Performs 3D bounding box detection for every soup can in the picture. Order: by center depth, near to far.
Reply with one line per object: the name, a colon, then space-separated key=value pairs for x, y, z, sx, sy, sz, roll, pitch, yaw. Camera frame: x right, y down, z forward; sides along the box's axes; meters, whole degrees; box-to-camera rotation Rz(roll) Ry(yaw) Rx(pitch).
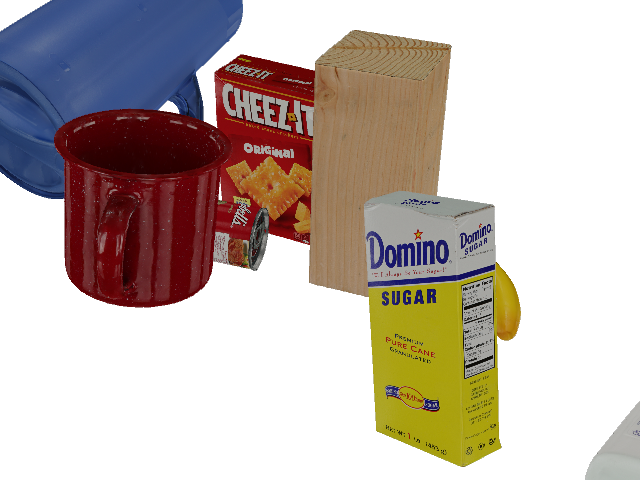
soup can: x=-0.112 y=-0.010 z=1.136 sx=0.102 sy=0.068 sz=0.068 roll=10 pitch=2 yaw=10

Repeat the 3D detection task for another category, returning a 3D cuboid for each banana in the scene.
banana: x=0.156 y=0.041 z=1.114 sx=0.069 sy=0.037 sz=0.198 roll=-35 pitch=39 yaw=-13

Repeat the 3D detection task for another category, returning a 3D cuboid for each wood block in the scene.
wood block: x=0.048 y=-0.062 z=0.908 sx=0.091 sy=0.206 sz=0.090 roll=13 pitch=32 yaw=18

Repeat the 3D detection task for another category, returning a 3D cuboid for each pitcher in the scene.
pitcher: x=-0.165 y=-0.145 z=0.877 sx=0.145 sy=0.149 sz=0.242 roll=20 pitch=49 yaw=27

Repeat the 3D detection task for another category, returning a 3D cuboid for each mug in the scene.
mug: x=-0.097 y=-0.011 z=0.568 sx=0.093 sy=0.081 sz=0.117 roll=7 pitch=27 yaw=-1

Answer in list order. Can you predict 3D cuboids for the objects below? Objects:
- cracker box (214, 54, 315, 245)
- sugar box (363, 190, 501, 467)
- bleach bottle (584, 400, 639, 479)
cracker box: x=-0.045 y=-0.107 z=1.329 sx=0.164 sy=0.214 sz=0.072 roll=17 pitch=37 yaw=24
sugar box: x=0.077 y=0.058 z=0.742 sx=0.048 sy=0.176 sz=0.094 roll=-17 pitch=18 yaw=-36
bleach bottle: x=0.248 y=0.105 z=0.628 sx=0.103 sy=0.068 sz=0.250 roll=19 pitch=29 yaw=32
